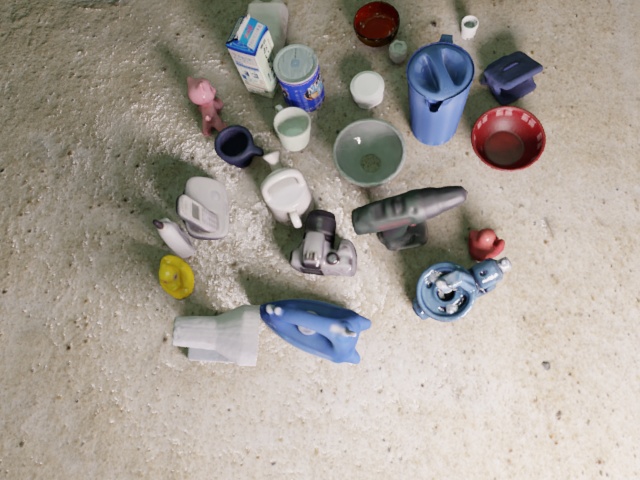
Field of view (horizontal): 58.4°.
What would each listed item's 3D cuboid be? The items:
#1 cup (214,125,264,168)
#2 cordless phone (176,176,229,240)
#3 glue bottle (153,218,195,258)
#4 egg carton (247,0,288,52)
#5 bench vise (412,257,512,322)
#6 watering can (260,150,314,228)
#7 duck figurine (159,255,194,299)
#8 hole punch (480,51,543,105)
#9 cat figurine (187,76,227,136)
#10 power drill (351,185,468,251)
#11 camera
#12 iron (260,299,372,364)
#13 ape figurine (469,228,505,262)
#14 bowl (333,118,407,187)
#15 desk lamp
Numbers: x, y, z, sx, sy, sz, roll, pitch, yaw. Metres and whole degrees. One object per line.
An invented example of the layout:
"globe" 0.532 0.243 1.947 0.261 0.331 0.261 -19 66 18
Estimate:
"cup" -0.178 -0.206 1.339 0.117 0.095 0.092 16 76 12
"cordless phone" -0.269 -0.085 1.267 0.094 0.185 0.147 -10 73 5
"glue bottle" -0.329 -0.015 1.261 0.037 0.173 0.078 -30 72 -2
"egg carton" -0.135 -0.536 1.444 0.107 0.069 0.150 1 74 8
"bench vise" 0.276 0.074 1.135 0.207 0.220 0.121 -43 73 -6
"watering can" -0.080 -0.111 1.247 0.101 0.194 0.172 -42 73 -6
"duck figurine" -0.332 0.076 1.280 0.077 0.086 0.104 -26 72 -1
"hole punch" 0.438 -0.382 1.316 0.108 0.091 0.101 -29 72 -2
"cat figurine" -0.277 -0.331 1.376 0.067 0.118 0.128 -16 72 2
"power drill" 0.182 -0.046 1.187 0.229 0.208 0.075 -12 72 4
"camera" 0.011 0.004 1.251 0.143 0.101 0.137 5 74 9
"iron" -0.030 0.170 1.186 0.258 0.141 0.119 15 76 11
"ape figurine" 0.351 0.003 1.213 0.077 0.092 0.076 40 82 16
"bowl" 0.114 -0.188 1.308 0.167 0.075 0.167 -2 74 7
"desk lamp" -0.200 0.197 1.161 0.203 0.214 0.118 0 74 7
